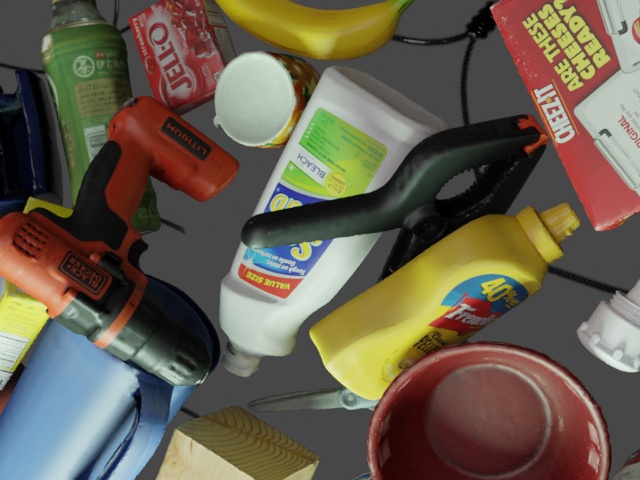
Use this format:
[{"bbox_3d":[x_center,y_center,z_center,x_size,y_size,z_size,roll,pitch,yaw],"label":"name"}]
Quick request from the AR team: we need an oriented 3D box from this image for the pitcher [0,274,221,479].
[{"bbox_3d":[-0.194,0.152,0.875,0.145,0.149,0.243,39,114,9],"label":"pitcher"}]

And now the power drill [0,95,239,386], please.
[{"bbox_3d":[-0.131,-0.003,0.799,0.184,0.187,0.057,37,142,-16],"label":"power drill"}]

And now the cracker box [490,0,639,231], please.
[{"bbox_3d":[0.239,-0.124,0.657,0.214,0.072,0.164,-28,80,28],"label":"cracker box"}]

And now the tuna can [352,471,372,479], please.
[{"bbox_3d":[0.049,0.216,0.792,0.086,0.033,0.086,7,112,18],"label":"tuna can"}]

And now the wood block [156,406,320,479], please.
[{"bbox_3d":[-0.091,0.249,0.852,0.091,0.090,0.206,28,106,24],"label":"wood block"}]

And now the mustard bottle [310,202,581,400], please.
[{"bbox_3d":[0.092,0.035,0.729,0.192,0.096,0.058,-35,56,12],"label":"mustard bottle"}]

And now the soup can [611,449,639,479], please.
[{"bbox_3d":[0.213,0.172,0.676,0.069,0.102,0.068,2,95,29],"label":"soup can"}]

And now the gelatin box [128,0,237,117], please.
[{"bbox_3d":[-0.108,-0.153,0.864,0.073,0.030,0.089,-21,84,28],"label":"gelatin box"}]

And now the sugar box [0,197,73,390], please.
[{"bbox_3d":[-0.254,0.050,0.893,0.176,0.048,0.093,131,150,-51],"label":"sugar box"}]

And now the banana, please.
[{"bbox_3d":[-0.019,-0.177,0.814,0.198,0.037,0.069,18,82,24],"label":"banana"}]

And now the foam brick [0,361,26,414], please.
[{"bbox_3d":[-0.316,0.123,0.985,0.078,0.052,0.051,41,111,20],"label":"foam brick"}]

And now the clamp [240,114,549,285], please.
[{"bbox_3d":[0.059,-0.020,0.734,0.210,0.164,0.036,-41,42,17],"label":"clamp"}]

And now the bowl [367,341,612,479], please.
[{"bbox_3d":[0.115,0.136,0.735,0.162,0.055,0.162,2,106,8],"label":"bowl"}]

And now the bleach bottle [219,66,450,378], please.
[{"bbox_3d":[-0.005,0.001,0.804,0.103,0.068,0.251,36,112,22],"label":"bleach bottle"}]

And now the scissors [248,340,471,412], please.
[{"bbox_3d":[0.039,0.135,0.815,0.202,0.016,0.096,-27,81,27],"label":"scissors"}]
